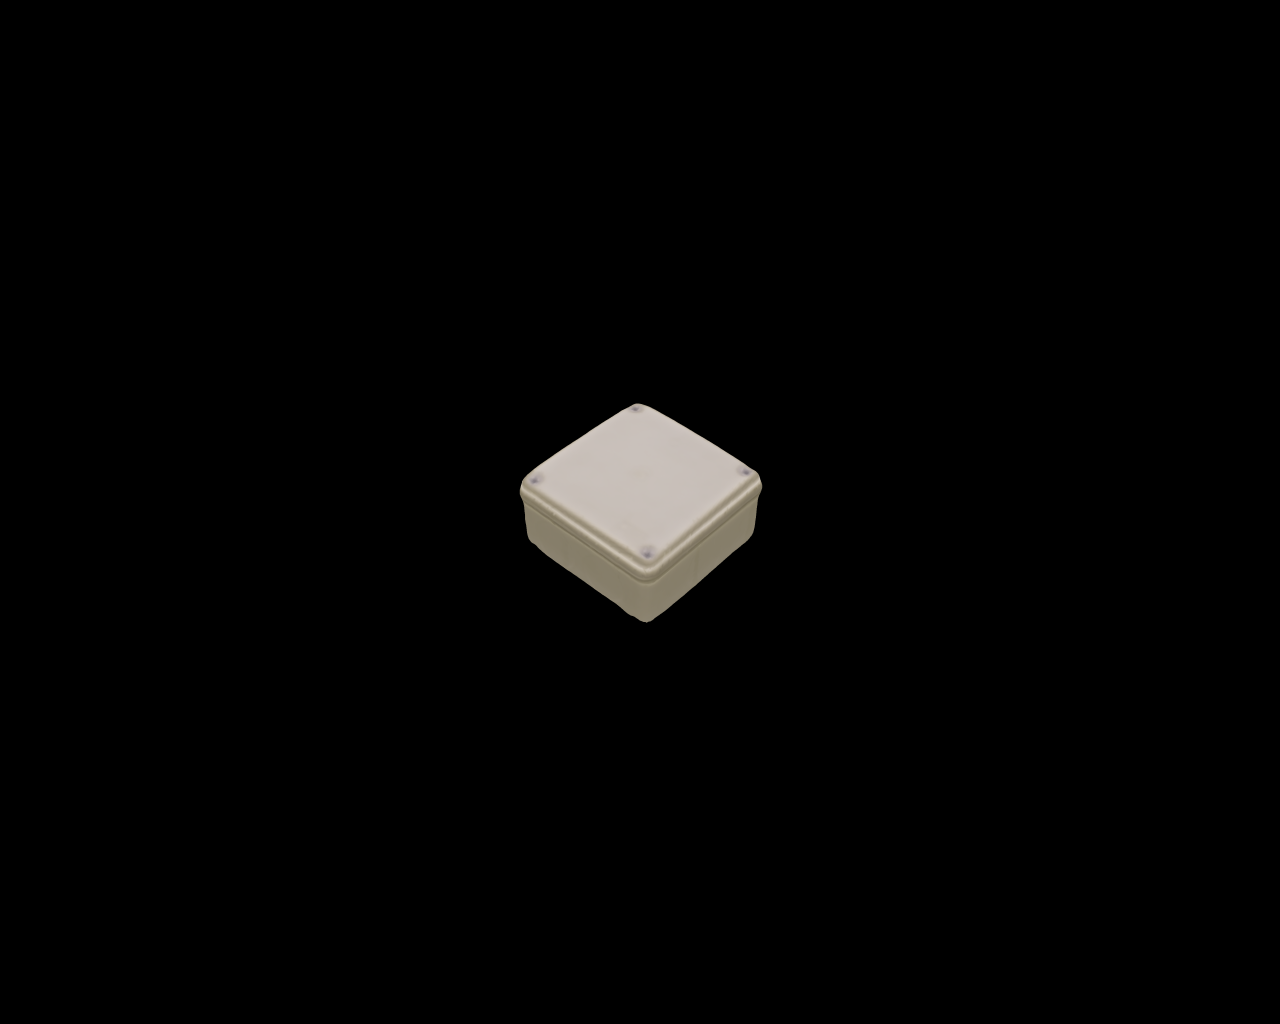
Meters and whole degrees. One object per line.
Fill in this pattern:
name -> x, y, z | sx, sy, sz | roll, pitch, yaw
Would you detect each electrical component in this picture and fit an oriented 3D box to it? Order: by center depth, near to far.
electrical component -> 0.001, -0.003, 0.650 | 0.109, 0.056, 0.109 | 33, 54, 29
